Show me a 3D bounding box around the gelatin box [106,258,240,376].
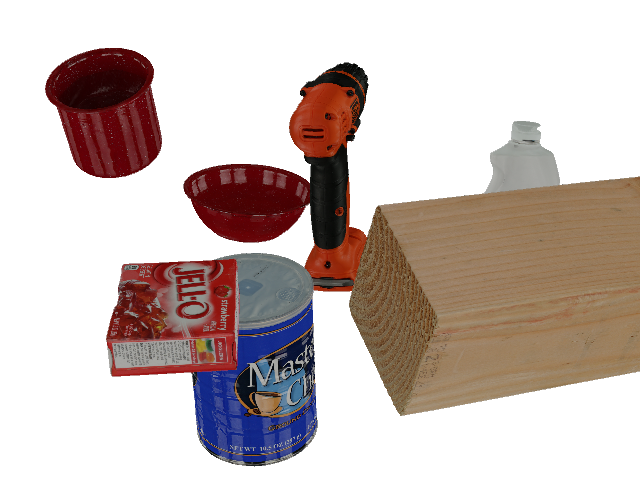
[{"bbox_3d":[-0.086,0.044,0.641,0.073,0.030,0.089,-3,29,-1],"label":"gelatin box"}]

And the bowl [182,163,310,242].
[{"bbox_3d":[-0.089,-0.041,1.316,0.162,0.055,0.162,4,25,-2],"label":"bowl"}]

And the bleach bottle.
[{"bbox_3d":[0.202,-0.005,1.166,0.103,0.251,0.068,9,17,16],"label":"bleach bottle"}]

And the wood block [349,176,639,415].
[{"bbox_3d":[0.133,0.029,0.642,0.205,0.090,0.091,-7,46,-21],"label":"wood block"}]

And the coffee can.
[{"bbox_3d":[-0.055,0.095,0.865,0.103,0.140,0.103,-1,30,1],"label":"coffee can"}]

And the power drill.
[{"bbox_3d":[0.014,-0.061,0.981,0.057,0.188,0.184,1,22,14],"label":"power drill"}]

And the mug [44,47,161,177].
[{"bbox_3d":[-0.188,-0.117,0.944,0.093,0.081,0.117,-14,45,-8],"label":"mug"}]
